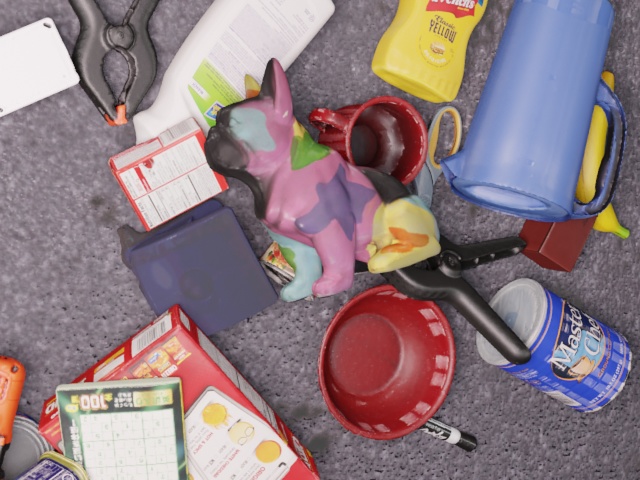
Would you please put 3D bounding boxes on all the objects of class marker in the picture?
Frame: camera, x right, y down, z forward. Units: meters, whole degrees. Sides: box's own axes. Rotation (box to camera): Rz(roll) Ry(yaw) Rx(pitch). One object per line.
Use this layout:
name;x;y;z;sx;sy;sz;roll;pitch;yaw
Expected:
marker;0.125;0.206;1.173;0.121;0.020;0.020;27;82;-24

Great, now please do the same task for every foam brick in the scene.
foam brick;0.266;-0.010;1.206;0.053;0.051;0.078;32;80;-24

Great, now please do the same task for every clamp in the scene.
clamp;-0.182;-0.195;0.993;0.120;0.039;0.171;-12;102;-18
clamp;0.134;0.041;1.106;0.209;0.036;0.164;16;48;-20

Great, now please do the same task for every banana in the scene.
banana;0.319;-0.094;1.235;0.069;0.037;0.198;-14;101;-41

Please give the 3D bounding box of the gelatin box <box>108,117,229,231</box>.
gelatin box;-0.138;-0.061;0.978;0.089;0.030;0.073;-28;130;-6

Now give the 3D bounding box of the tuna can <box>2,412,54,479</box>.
tuna can;-0.288;0.199;0.973;0.086;0.034;0.086;-2;95;-25

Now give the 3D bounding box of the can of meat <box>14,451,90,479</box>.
can of meat;-0.249;0.249;0.923;0.083;0.057;0.102;-34;140;-55

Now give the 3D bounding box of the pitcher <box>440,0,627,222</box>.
pitcher;0.243;-0.144;1.144;0.149;0.145;0.243;26;79;-48

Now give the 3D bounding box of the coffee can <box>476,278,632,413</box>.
coffee can;0.259;0.118;1.183;0.140;0.103;0.103;29;81;-24

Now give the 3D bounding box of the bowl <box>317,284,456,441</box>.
bowl;0.060;0.124;1.117;0.161;0.055;0.162;-2;94;-25

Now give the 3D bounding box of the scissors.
scissors;0.096;-0.056;1.143;0.096;0.016;0.202;22;85;-23

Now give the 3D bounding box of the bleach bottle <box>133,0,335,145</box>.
bleach bottle;-0.100;-0.163;1.020;0.102;0.068;0.250;45;78;-20

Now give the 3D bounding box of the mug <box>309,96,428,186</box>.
mug;0.040;-0.102;1.077;0.117;0.082;0.093;22;84;-25

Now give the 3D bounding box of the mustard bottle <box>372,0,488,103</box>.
mustard bottle;0.127;-0.248;1.120;0.096;0.058;0.191;22;84;-24

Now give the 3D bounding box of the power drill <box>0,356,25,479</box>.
power drill;-0.359;0.172;0.904;0.187;0.057;0.184;15;84;-13

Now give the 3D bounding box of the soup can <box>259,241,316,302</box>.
soup can;-0.007;0.001;1.070;0.068;0.069;0.102;40;77;-22

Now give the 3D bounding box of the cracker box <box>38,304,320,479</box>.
cracker box;-0.130;0.189;1.003;0.164;0.072;0.213;-38;110;4
